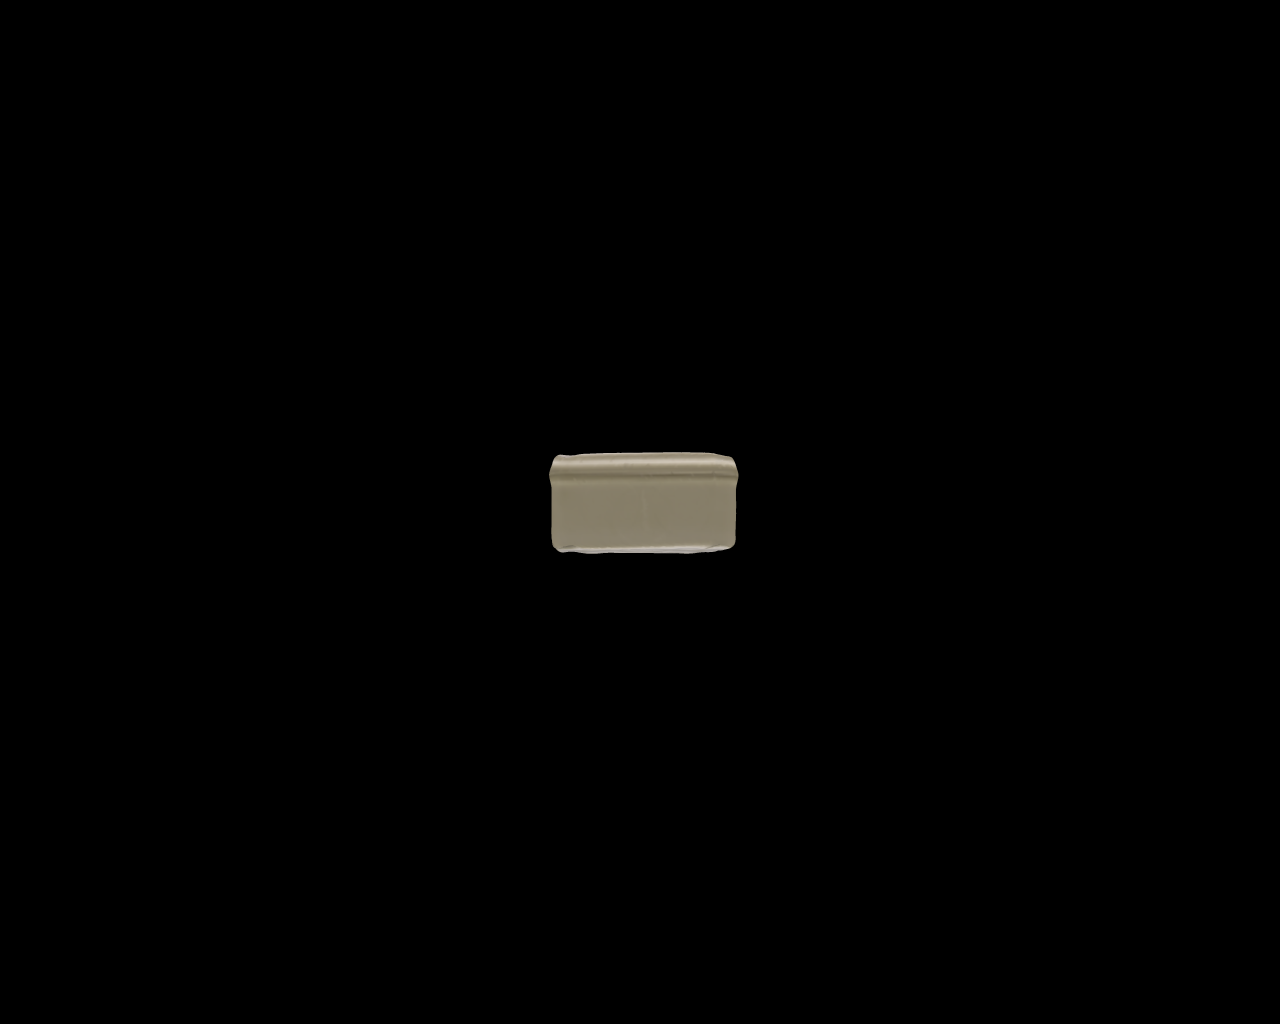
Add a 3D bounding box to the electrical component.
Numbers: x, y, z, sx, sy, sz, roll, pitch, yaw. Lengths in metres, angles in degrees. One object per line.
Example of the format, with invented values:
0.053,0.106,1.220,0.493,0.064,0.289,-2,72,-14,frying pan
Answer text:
0.001,-0.003,0.650,0.109,0.056,0.108,0,-3,-2,electrical component
